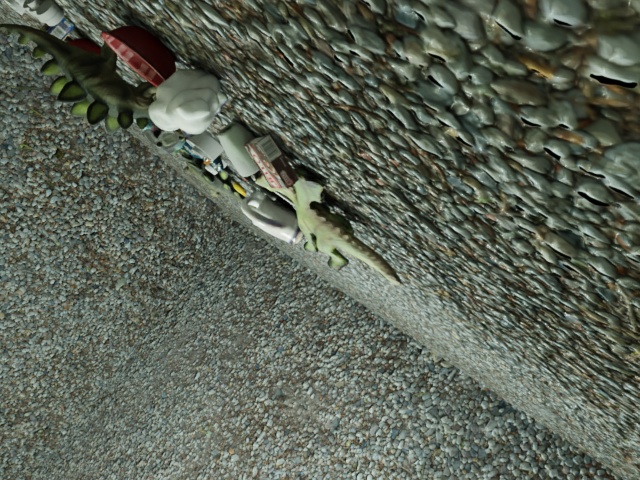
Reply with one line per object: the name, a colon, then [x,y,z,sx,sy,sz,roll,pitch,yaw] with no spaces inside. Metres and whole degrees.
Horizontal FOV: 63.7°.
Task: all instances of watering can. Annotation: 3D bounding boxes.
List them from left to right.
watering can: [-0.137,-0.081,1.636,0.224,0.103,0.351,29,13,-4]

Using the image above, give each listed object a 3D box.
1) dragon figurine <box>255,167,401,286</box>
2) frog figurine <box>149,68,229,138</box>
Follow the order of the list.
dragon figurine: [0.003,-0.057,1.135,0.415,0.123,0.238,30,-18,39]
frog figurine: [-0.237,-0.241,0.902,0.137,0.122,0.161,-22,10,6]
